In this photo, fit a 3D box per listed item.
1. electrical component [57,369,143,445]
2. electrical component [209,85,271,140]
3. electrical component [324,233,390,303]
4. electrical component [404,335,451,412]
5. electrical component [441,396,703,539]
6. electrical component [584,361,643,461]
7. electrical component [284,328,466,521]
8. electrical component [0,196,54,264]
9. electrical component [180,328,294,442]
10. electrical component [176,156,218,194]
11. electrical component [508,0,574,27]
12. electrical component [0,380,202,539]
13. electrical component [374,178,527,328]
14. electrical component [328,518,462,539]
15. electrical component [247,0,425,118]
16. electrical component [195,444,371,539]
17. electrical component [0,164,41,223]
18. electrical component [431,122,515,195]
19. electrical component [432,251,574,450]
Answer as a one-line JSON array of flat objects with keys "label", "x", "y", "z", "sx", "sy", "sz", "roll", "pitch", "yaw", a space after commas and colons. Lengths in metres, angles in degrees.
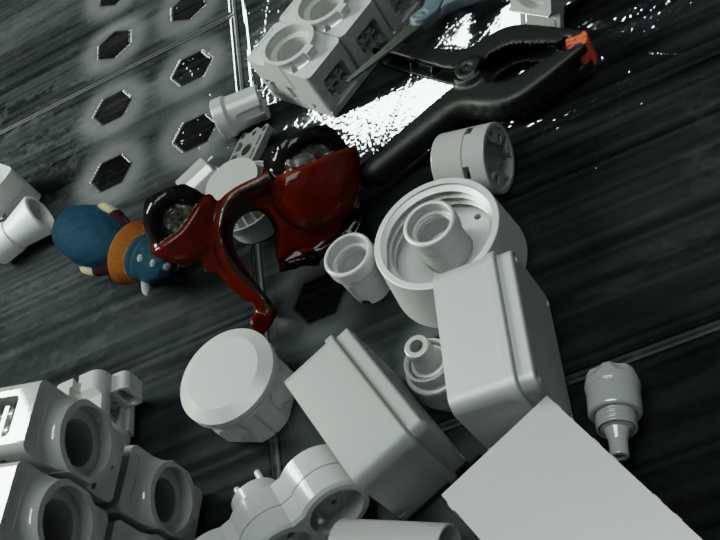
[{"label": "electrical component", "x": -0.212, "y": 0.121, "z": 0.858, "sx": 0.078, "sy": 0.058, "sz": 0.057, "roll": -23, "pitch": 45, "yaw": 15}, {"label": "electrical component", "x": -0.112, "y": -0.149, "z": 1.009, "sx": 0.046, "sy": 0.040, "sz": 0.040, "roll": -21, "pitch": 49, "yaw": 10}, {"label": "electrical component", "x": 0.000, "y": 0.000, "z": 0.826, "sx": 0.040, "sy": 0.046, "sz": 0.040, "roll": -16, "pitch": 51, "yaw": 21}, {"label": "electrical component", "x": 0.051, "y": 0.067, "z": 0.735, "sx": 0.043, "sy": 0.062, "sz": 0.043, "roll": -16, "pitch": 51, "yaw": 20}, {"label": "electrical component", "x": 0.133, "y": 0.159, "z": 0.617, "sx": 0.089, "sy": 0.061, "sz": 0.150, "roll": -43, "pitch": 46, "yaw": -3}, {"label": "electrical component", "x": 0.159, "y": 0.089, "z": 0.669, "sx": 0.035, "sy": 0.035, "sz": 0.061, "roll": -15, "pitch": 47, "yaw": 22}, {"label": "electrical component", "x": 0.010, "y": 0.102, "z": 0.723, "sx": 0.057, "sy": 0.078, "sz": 0.113, "roll": -42, "pitch": 46, "yaw": 1}, {"label": "electrical component", "x": -0.339, "y": -0.036, "z": 1.063, "sx": 0.065, "sy": 0.044, "sz": 0.044, "roll": -37, "pitch": 46, "yaw": 9}, {"label": "electrical component", "x": -0.091, "y": 0.089, "z": 0.812, "sx": 0.080, "sy": 0.051, "sz": 0.080, "roll": -16, "pitch": 51, "yaw": 21}, {"label": "electrical component", "x": -0.152, "y": -0.066, "z": 0.971, "sx": 0.078, "sy": 0.040, "sz": 0.040, "roll": -44, "pitch": 47, "yaw": -5}, {"label": "electrical component", "x": 0.157, "y": -0.243, "z": 0.892, "sx": 0.042, "sy": 0.081, "sz": 0.064, "roll": 22, "pitch": 42, "yaw": 39}, {"label": "electrical component", "x": -0.181, "y": 0.163, "z": 0.719, "sx": 0.060, "sy": 0.186, "sz": 0.105, "roll": -11, "pitch": 53, "yaw": 24}, {"label": "electrical component", "x": 0.062, "y": -0.018, "z": 0.792, "sx": 0.108, "sy": 0.060, "sz": 0.108, "roll": -16, "pitch": 51, "yaw": 21}, {"label": "electrical component", "x": 0.019, "y": 0.196, "z": 0.672, "sx": 0.077, "sy": 0.043, "sz": 0.079, "roll": -5, "pitch": 56, "yaw": 29}, {"label": "electrical component", "x": -0.023, "y": -0.226, "z": 0.995, "sx": 0.089, "sy": 0.061, "sz": 0.150, "roll": 25, "pitch": 73, "yaw": 41}, {"label": "electrical component", "x": -0.065, "y": 0.168, "z": 0.737, "sx": 0.138, "sy": 0.052, "sz": 0.073, "roll": -40, "pitch": 44, "yaw": 0}, {"label": "electrical component", "x": -0.382, "y": -0.062, "z": 1.096, "sx": 0.050, "sy": 0.055, "sz": 0.089, "roll": 18, "pitch": 68, "yaw": 39}, {"label": "electrical component", "x": 0.087, "y": -0.084, "z": 0.831, "sx": 0.047, "sy": 0.055, "sz": 0.055, "roll": -5, "pitch": 55, "yaw": 33}, {"label": "electrical component", "x": 0.094, "y": 0.053, "z": 0.709, "sx": 0.057, "sy": 0.078, "sz": 0.113, "roll": -21, "pitch": 49, "yaw": 20}]
